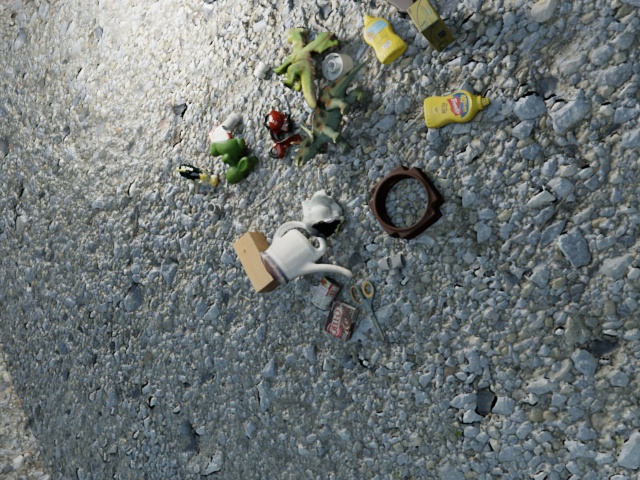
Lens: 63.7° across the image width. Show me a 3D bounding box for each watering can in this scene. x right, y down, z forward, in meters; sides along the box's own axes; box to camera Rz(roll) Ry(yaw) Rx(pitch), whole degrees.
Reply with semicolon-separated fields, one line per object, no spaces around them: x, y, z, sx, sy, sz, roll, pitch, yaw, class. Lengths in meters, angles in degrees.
-0.063;0.068;1.733;0.353;0.226;0.102;44;-14;38;watering can

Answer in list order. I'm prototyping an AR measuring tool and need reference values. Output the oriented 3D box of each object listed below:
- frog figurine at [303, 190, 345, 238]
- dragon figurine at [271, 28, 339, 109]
0.005;-0.088;1.753;0.137;0.163;0.120;-25;-44;0;frog figurine
-0.034;-0.627;1.791;0.121;0.241;0.418;27;20;-47;dragon figurine
